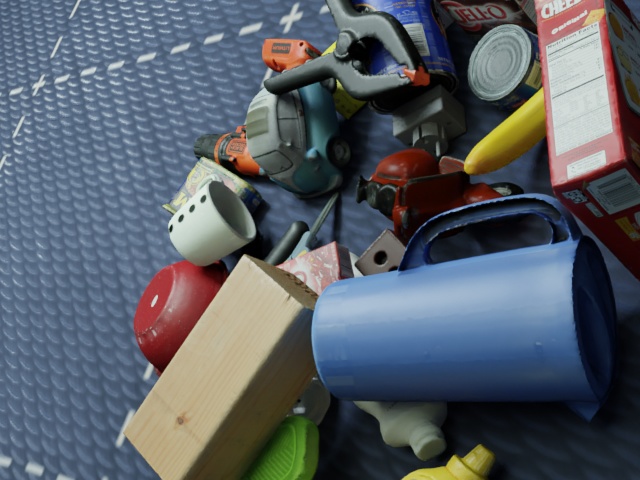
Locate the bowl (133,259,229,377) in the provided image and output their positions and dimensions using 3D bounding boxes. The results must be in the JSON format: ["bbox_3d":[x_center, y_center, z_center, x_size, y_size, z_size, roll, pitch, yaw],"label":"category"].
[{"bbox_3d":[-0.178,0.084,1.289,0.162,0.055,0.162,-42,32,33],"label":"bowl"}]

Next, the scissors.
[{"bbox_3d":[-0.008,0.001,1.159,0.201,0.016,0.096,-54,14,-31],"label":"scissors"}]

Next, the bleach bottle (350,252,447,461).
[{"bbox_3d":[0.050,0.119,1.036,0.103,0.068,0.251,-45,40,12],"label":"bleach bottle"}]

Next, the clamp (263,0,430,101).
[{"bbox_3d":[0.027,-0.197,1.139,0.210,0.036,0.165,39,113,34],"label":"clamp"}]

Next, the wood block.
[{"bbox_3d":[-0.078,0.128,0.996,0.091,0.090,0.206,40,99,34],"label":"wood block"}]

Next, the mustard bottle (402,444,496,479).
[{"bbox_3d":[0.084,0.253,0.900,0.191,0.058,0.096,-53,36,2],"label":"mustard bottle"}]

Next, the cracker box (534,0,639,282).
[{"bbox_3d":[0.251,-0.095,0.897,0.072,0.164,0.213,-23,48,32],"label":"cracker box"}]

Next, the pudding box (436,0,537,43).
[{"bbox_3d":[0.188,-0.251,1.144,0.114,0.090,0.039,10,70,50],"label":"pudding box"}]

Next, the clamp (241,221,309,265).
[{"bbox_3d":[-0.069,0.050,1.234,0.120,0.039,0.171,-22,47,54],"label":"clamp"}]

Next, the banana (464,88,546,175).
[{"bbox_3d":[0.211,-0.125,1.035,0.197,0.069,0.037,-43,68,-5],"label":"banana"}]

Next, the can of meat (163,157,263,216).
[{"bbox_3d":[-0.133,-0.047,1.347,0.102,0.057,0.084,33,84,30],"label":"can of meat"}]

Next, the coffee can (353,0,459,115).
[{"bbox_3d":[0.088,-0.223,1.183,0.103,0.102,0.140,-24,69,34],"label":"coffee can"}]

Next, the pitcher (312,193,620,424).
[{"bbox_3d":[0.118,0.065,0.895,0.243,0.145,0.149,-8,50,28],"label":"pitcher"}]

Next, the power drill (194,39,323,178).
[{"bbox_3d":[-0.076,-0.171,1.399,0.185,0.057,0.187,15,77,48],"label":"power drill"}]

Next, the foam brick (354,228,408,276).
[{"bbox_3d":[0.083,0.036,1.048,0.053,0.051,0.078,-48,64,12],"label":"foam brick"}]

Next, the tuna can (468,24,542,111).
[{"bbox_3d":[0.196,-0.180,1.111,0.086,0.033,0.086,-19,63,44],"label":"tuna can"}]

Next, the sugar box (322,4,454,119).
[{"bbox_3d":[0.071,-0.237,1.296,0.176,0.048,0.093,-45,40,16],"label":"sugar box"}]

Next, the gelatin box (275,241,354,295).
[{"bbox_3d":[-0.001,0.056,1.042,0.073,0.030,0.089,-23,62,25],"label":"gelatin box"}]
